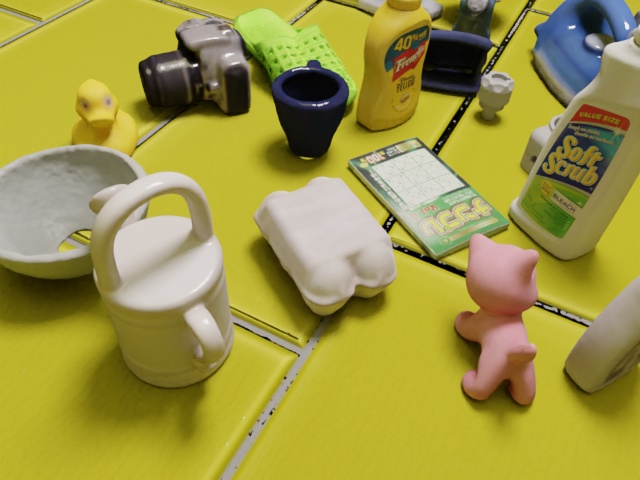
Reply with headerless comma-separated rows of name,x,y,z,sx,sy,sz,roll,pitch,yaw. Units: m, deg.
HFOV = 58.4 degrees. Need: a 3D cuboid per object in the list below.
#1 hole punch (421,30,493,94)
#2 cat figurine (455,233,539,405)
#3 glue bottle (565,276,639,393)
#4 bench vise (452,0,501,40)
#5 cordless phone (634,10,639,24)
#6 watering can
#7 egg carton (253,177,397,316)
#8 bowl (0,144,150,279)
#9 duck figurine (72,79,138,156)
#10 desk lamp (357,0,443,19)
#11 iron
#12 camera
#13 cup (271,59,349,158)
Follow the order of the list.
hole punch,0.190,-0.278,0.834,0.108,0.091,0.101,10,47,6
cat figurine,0.160,0.060,0.497,0.067,0.118,0.127,1,47,-2
glue bottle,0.262,0.058,0.466,0.078,0.173,0.037,-20,51,-21
bench vise,0.272,-0.432,0.895,0.121,0.220,0.207,0,47,-3
cordless phone,0.518,-0.314,0.824,0.094,0.185,0.147,-3,47,-6
watering can,-0.132,0.023,0.460,0.172,0.194,0.101,24,50,18
egg carton,0.005,0.002,0.574,0.107,0.069,0.150,-21,52,-22
bowl,-0.249,-0.017,0.572,0.167,0.075,0.167,2,47,-2
duck figurine,-0.266,-0.153,0.691,0.078,0.086,0.104,-15,49,-17
desk lamp,0.118,-0.497,0.950,0.202,0.214,0.118,35,54,26
iron,0.400,-0.270,0.805,0.118,0.141,0.258,-3,47,-6
camera,-0.173,-0.238,0.767,0.137,0.101,0.143,-17,50,-19
cup,-0.012,-0.159,0.706,0.091,0.095,0.117,3,47,0
